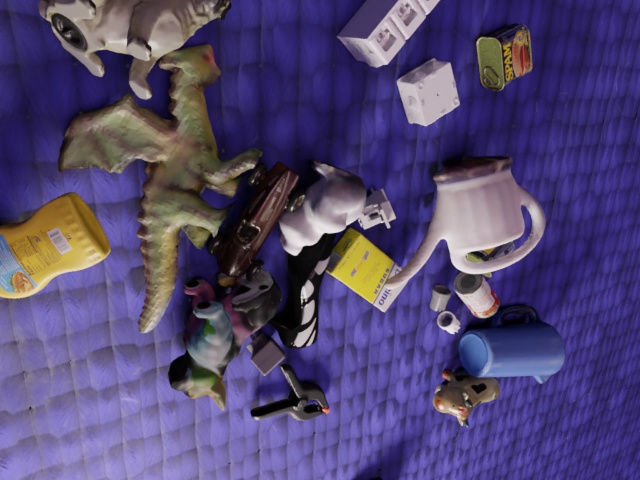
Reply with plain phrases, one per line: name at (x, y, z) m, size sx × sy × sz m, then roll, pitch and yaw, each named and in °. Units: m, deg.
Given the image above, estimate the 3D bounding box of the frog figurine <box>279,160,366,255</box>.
frog figurine at (0.003, -0.042, 0.832) m, size 0.122 × 0.139 × 0.158 m, roll 17°, pitch 99°, yaw -25°

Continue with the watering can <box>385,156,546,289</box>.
watering can at (0.270, -0.038, 0.984) m, size 0.349 × 0.104 × 0.223 m, roll -14°, pitch 95°, yaw -11°

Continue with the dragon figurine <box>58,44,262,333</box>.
dragon figurine at (-0.237, -0.083, 0.718) m, size 0.241 × 0.123 × 0.410 m, roll 31°, pitch 90°, yaw -18°
